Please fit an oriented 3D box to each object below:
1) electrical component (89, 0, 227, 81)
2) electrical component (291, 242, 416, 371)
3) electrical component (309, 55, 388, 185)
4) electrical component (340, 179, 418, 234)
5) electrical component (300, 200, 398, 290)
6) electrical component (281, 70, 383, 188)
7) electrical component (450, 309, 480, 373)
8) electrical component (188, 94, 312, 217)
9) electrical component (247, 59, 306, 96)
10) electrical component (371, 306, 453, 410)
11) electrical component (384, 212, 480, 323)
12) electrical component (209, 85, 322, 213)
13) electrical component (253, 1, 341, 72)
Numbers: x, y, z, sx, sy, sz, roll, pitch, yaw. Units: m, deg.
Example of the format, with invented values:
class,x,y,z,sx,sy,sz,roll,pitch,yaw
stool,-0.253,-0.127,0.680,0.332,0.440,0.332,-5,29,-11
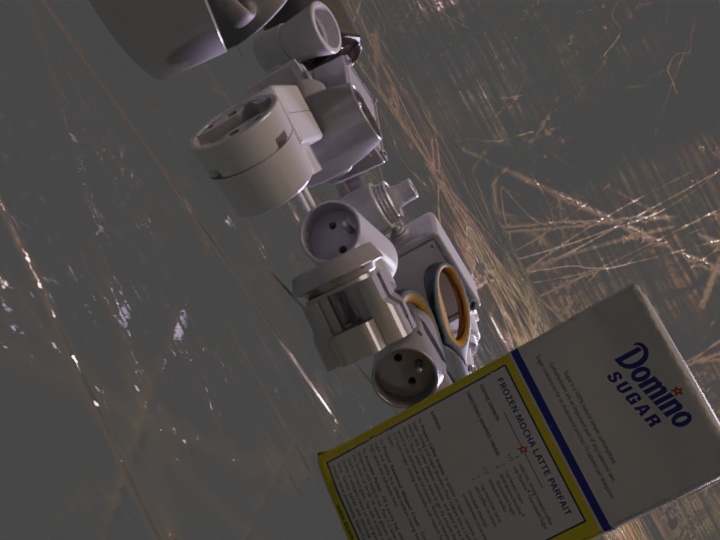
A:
class,x,y,z,sx,sy,sz,roll,pitch,yaw
electrical component,-0.106,-0.153,0.567,0.099,0.064,0.099,58,12,-20
electrical component,-0.005,0.020,0.625,0.057,0.058,0.078,65,11,0
electrical component,-0.020,-0.118,0.892,0.061,0.061,0.096,51,23,-44
electrical component,0.017,-0.053,0.879,0.043,0.062,0.043,57,12,-19
electrical component,0.000,0.000,0.727,0.079,0.043,0.077,67,12,23
electrical component,-0.034,-0.102,0.733,0.044,0.077,0.079,44,21,-57
electrical component,0.087,0.063,0.965,0.048,0.048,0.062,48,25,-51
electrical component,-0.059,-0.062,0.590,0.047,0.055,0.055,60,11,-26
electrical component,-0.047,-0.121,0.813,0.081,0.042,0.063,56,11,-31
electrical component,0.039,0.072,0.729,0.079,0.043,0.077,59,11,-14
electrical component,0.052,-0.003,0.918,0.096,0.062,0.061,57,12,-20
electrical component,-0.049,-0.071,0.670,0.076,0.047,0.065,62,12,-4
electrical component,-0.054,-0.185,0.874,0.044,0.065,0.044,39,41,-47
